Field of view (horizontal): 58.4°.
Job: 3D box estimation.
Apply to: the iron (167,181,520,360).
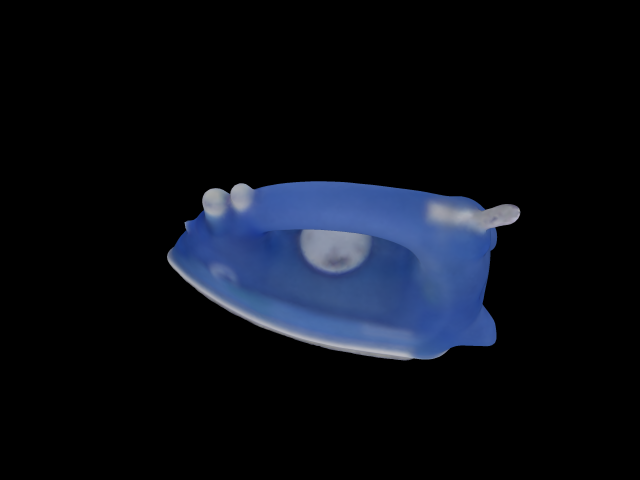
[{"bbox_3d":[0.004,0.001,0.400,0.258,0.141,0.118,6,63,3],"label":"iron"}]
